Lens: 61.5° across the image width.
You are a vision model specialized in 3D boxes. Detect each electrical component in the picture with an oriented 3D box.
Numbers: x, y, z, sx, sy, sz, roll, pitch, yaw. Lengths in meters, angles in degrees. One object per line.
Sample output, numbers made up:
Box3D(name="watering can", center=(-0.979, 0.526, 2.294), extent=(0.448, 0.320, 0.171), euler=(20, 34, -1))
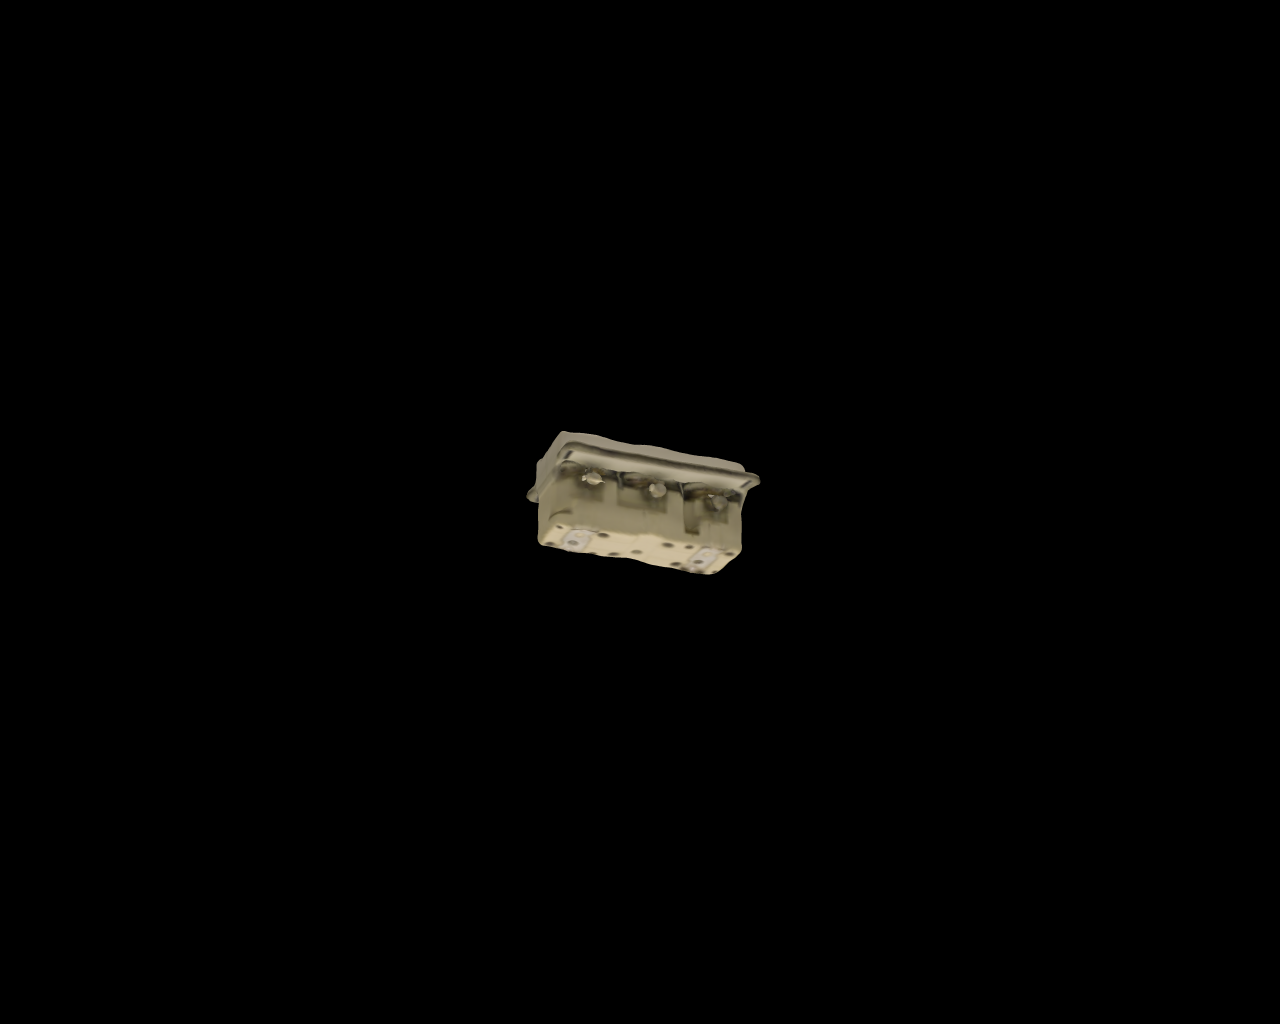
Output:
Box3D(name="electrical component", center=(0.001, -0.003, 0.650), extent=(0.121, 0.063, 0.078), euler=(10, -28, -20))
